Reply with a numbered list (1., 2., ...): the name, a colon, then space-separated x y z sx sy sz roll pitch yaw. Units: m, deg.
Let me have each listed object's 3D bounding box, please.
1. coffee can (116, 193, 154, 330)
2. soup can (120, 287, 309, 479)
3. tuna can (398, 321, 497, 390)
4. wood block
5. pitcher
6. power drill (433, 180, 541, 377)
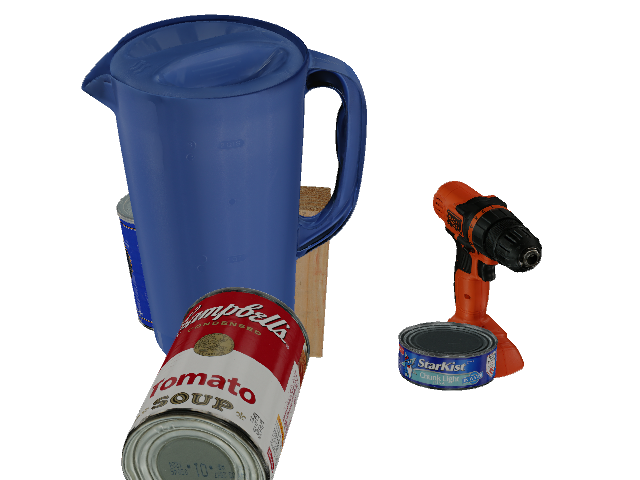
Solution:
1. coffee can: -0.167 0.018 1.202 0.103 0.140 0.103 -5 26 2
2. soup can: -0.047 0.077 0.502 0.068 0.068 0.102 0 29 11
3. tuna can: 0.110 0.100 0.927 0.086 0.034 0.086 0 14 0
4. wood block: -0.036 0.039 1.397 0.090 0.206 0.091 3 23 -2
5. pitcher: -0.063 -0.028 0.760 0.149 0.243 0.144 25 41 32
6. power drill: 0.176 0.046 1.116 0.057 0.188 0.184 -11 25 -15
